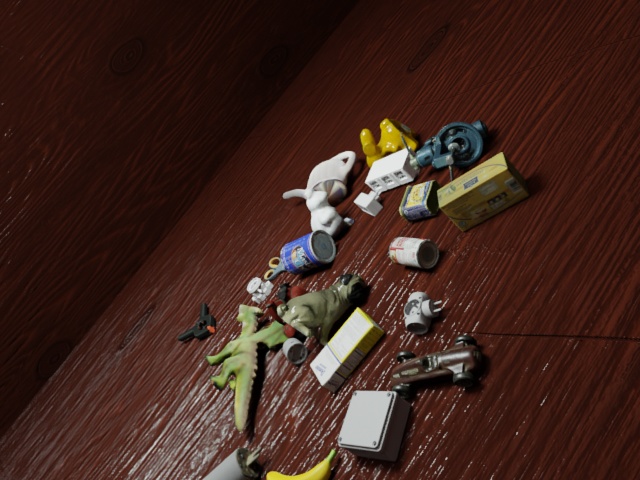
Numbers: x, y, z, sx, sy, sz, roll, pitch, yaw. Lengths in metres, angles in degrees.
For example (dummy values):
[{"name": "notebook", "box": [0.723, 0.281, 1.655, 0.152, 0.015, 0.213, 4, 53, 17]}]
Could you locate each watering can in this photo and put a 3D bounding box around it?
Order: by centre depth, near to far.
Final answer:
[{"name": "watering can", "box": [-0.007, -0.184, 1.814, 0.343, 0.103, 0.230, -33, 30, 26]}]

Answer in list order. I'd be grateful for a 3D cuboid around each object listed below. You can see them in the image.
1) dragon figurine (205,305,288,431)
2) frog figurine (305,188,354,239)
[{"name": "dragon figurine", "box": [-0.175, 0.309, 1.405, 0.243, 0.120, 0.416, -40, 33, -2]}, {"name": "frog figurine", "box": [0.005, -0.080, 1.585, 0.122, 0.158, 0.139, -49, 25, 3]}]
